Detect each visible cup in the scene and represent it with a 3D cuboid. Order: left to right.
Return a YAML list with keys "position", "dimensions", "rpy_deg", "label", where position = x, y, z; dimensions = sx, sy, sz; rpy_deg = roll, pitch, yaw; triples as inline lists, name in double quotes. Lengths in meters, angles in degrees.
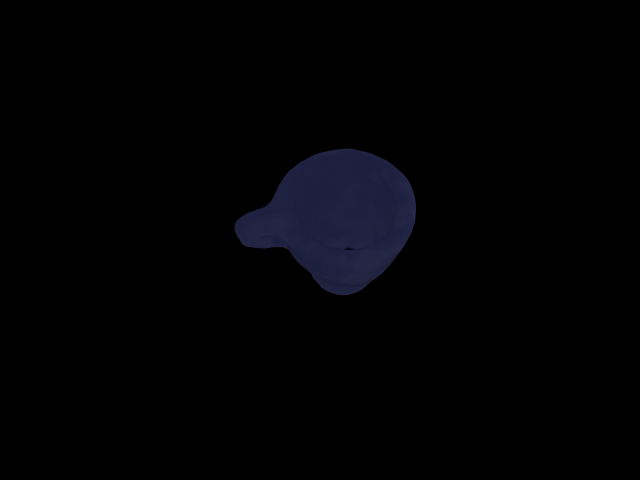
- position: [0.004, 0.001, 0.400]
  dimensions: [0.118, 0.095, 0.091]
  rpy_deg: [-11, 60, -6]
  label: "cup"
